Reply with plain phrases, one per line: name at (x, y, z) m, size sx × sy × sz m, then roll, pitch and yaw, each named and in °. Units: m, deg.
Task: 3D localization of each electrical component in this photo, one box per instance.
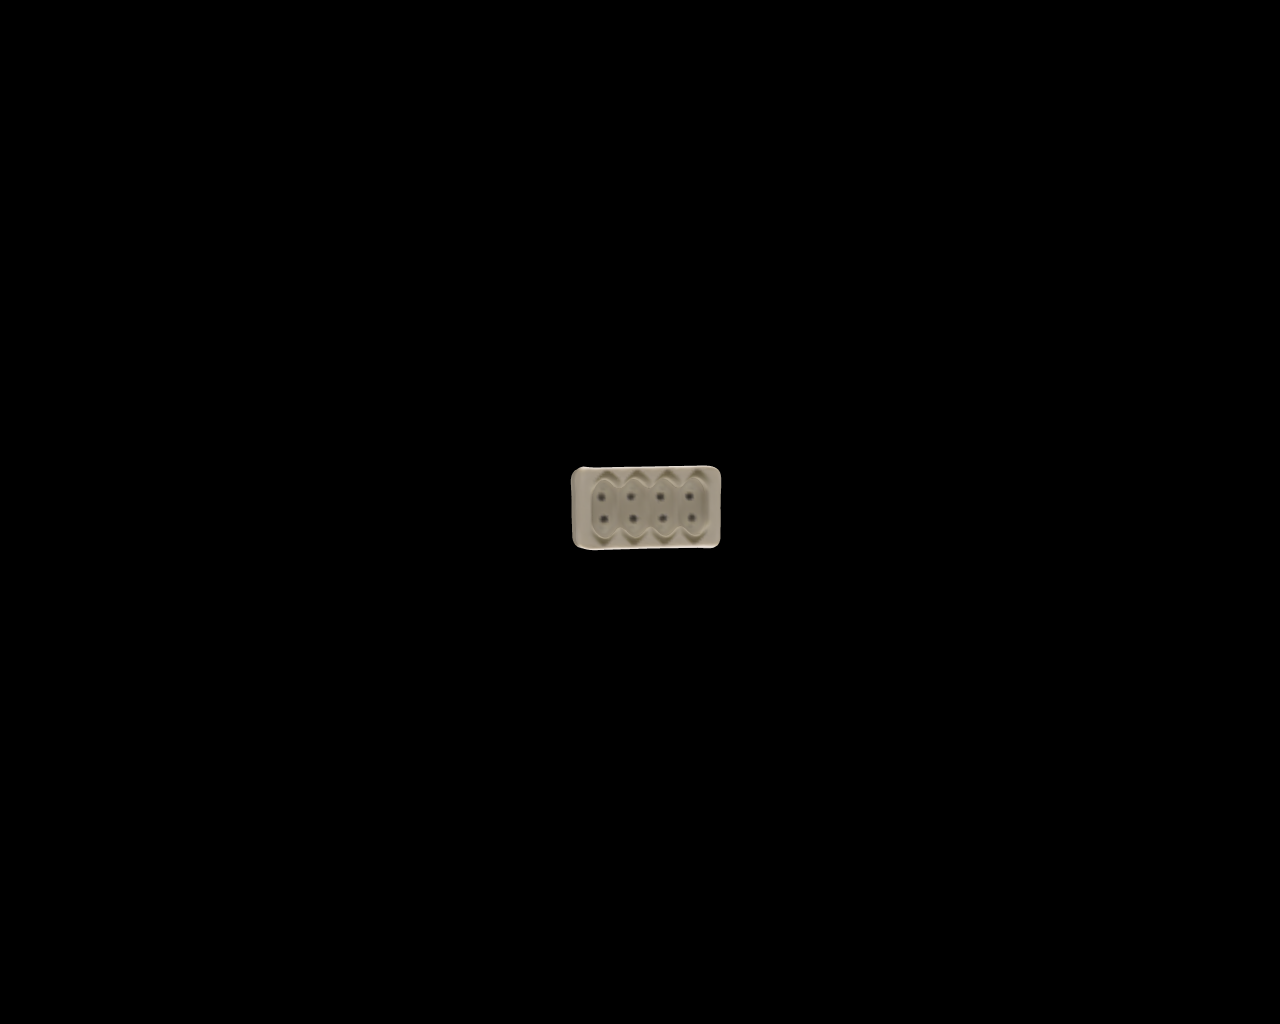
electrical component at (0.001, -0.003, 0.650) m, size 0.083 × 0.047 × 0.075 m, roll 0°, pitch 0°, yaw -9°
